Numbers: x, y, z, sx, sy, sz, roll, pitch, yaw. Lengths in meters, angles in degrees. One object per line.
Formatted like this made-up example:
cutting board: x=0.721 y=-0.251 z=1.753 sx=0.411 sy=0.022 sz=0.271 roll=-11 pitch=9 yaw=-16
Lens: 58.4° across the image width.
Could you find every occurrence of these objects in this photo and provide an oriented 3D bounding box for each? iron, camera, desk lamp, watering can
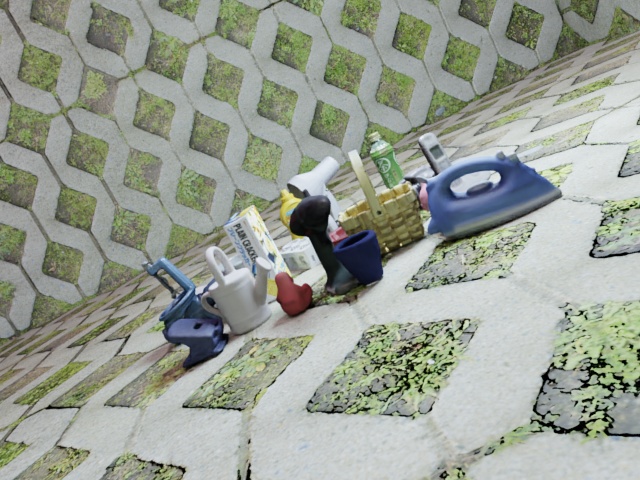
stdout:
iron: x=0.321 y=-0.104 z=1.126 sx=0.257 sy=0.141 sz=0.119 roll=-22 pitch=12 yaw=25
camera: x=0.247 y=-0.131 z=1.539 sx=0.137 sy=0.101 sz=0.143 roll=-31 pitch=12 yaw=-21
desk lamp: x=0.023 y=-0.145 z=1.838 sx=0.203 sy=0.214 sz=0.117 roll=-31 pitch=12 yaw=-18
watering can: x=-0.185 y=0.097 z=1.253 sx=0.173 sy=0.194 sz=0.100 roll=-29 pitch=11 yaw=-9

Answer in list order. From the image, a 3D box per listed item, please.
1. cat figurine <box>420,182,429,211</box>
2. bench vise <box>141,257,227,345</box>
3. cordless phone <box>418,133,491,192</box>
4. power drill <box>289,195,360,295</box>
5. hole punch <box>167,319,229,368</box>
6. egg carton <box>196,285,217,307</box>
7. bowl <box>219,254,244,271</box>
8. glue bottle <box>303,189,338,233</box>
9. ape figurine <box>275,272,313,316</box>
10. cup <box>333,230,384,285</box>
cat figurine: x=0.263 y=-0.094 z=1.278 sx=0.067 sy=0.118 sz=0.128 roll=-20 pitch=13 yaw=31
bench vise: x=-0.328 y=0.121 z=1.415 sx=0.208 sy=0.220 sz=0.121 roll=-32 pitch=12 yaw=-25
cordless phone: x=0.325 y=-0.193 z=1.414 sx=0.148 sy=0.185 sz=0.094 roll=-33 pitch=13 yaw=-30
power drill: x=0.011 y=0.004 z=1.180 sx=0.076 sy=0.208 sz=0.229 roll=-30 pitch=11 yaw=-17
hole punch: x=-0.256 y=0.201 z=1.213 sx=0.101 sy=0.091 sz=0.108 roll=-26 pitch=11 yaw=6
egg carton: x=-0.318 y=0.170 z=1.563 sx=0.150 sy=0.069 sz=0.107 roll=-17 pitch=15 yaw=44
bowl: x=-0.238 y=0.089 z=1.740 sx=0.167 sy=0.075 sz=0.167 roll=-26 pitch=11 yaw=6
glue bottle: x=-0.005 y=-0.071 z=1.669 sx=0.078 sy=0.173 sz=0.037 roll=-19 pitch=14 yaw=35
ape figurine: x=-0.062 y=0.106 z=1.188 sx=0.077 sy=0.092 sz=0.076 roll=-22 pitch=12 yaw=26
cup: x=0.084 y=0.038 z=1.151 sx=0.091 sy=0.095 sz=0.117 roll=-27 pitch=11 yaw=0
